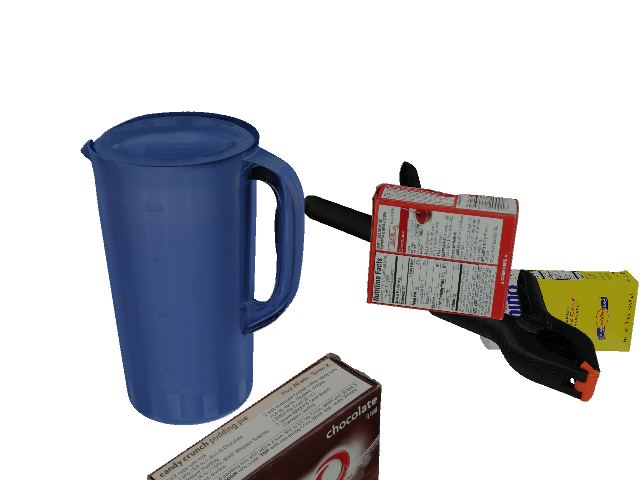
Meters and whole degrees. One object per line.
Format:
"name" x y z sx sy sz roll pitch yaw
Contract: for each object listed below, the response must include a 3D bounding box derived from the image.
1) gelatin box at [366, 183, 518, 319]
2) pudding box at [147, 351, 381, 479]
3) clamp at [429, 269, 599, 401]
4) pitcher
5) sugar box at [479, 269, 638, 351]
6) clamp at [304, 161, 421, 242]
"gelatin box" 0.075 0.007 0.668 0.089 0.073 0.030 7 26 10
"pudding box" -0.022 0.117 0.489 0.039 0.090 0.113 30 47 34
"clamp" 0.187 0.077 0.935 0.120 0.039 0.172 -21 42 -31
"pitcher" -0.102 0.025 0.868 0.144 0.243 0.149 -11 26 -22
"sugar box" 0.284 0.084 1.277 0.176 0.093 0.048 0 18 -5
"clamp" 0.090 -0.002 1.158 0.164 0.036 0.210 -16 52 -31
